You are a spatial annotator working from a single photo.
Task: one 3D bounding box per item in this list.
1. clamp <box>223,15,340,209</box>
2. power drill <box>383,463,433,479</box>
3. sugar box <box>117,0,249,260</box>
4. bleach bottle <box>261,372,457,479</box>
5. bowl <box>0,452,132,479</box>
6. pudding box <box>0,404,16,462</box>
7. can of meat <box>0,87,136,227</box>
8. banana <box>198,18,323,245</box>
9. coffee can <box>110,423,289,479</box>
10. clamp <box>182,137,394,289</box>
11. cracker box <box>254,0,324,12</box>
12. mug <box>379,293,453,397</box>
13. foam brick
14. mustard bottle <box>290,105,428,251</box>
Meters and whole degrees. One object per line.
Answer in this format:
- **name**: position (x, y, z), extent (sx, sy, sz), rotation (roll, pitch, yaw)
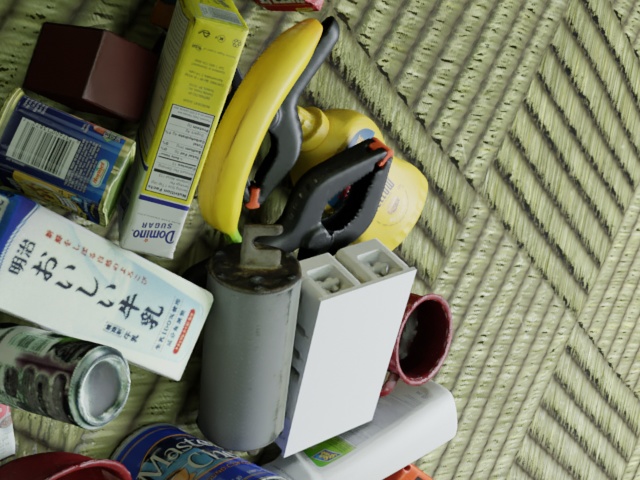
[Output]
- **clamp**: position (-0.041, -0.113, 0.890), extent (0.120, 0.039, 0.171), rotation (-4, 112, -7)
- **power drill**: position (0.045, 0.314, 1.109), extent (0.187, 0.057, 0.184), rotation (-63, 148, -11)
- **sugar box**: position (-0.102, -0.084, 0.763), extent (0.048, 0.093, 0.176), rotation (12, 113, -17)
- **bleach bottle**: position (0.017, 0.208, 1.041), extent (0.250, 0.103, 0.068), rotation (-22, 114, -36)
- **bowl**: position (-0.216, 0.210, 0.777), extent (0.161, 0.055, 0.162), rotation (-38, 149, -28)
- **pudding box**: position (-0.262, 0.113, 0.734), extent (0.089, 0.039, 0.113), rotation (-22, 115, -44)
- **can of meat**: position (-0.173, -0.052, 0.716), extent (0.084, 0.102, 0.057), rotation (23, 79, -7)
- **banana**: position (-0.054, -0.088, 0.845), extent (0.198, 0.037, 0.069), rotation (-67, 163, 10)
- **coffee can**: position (-0.097, 0.219, 0.869), extent (0.102, 0.141, 0.103), rotation (-16, 113, -45)
- **clamp**: position (-0.006, 0.001, 0.947), extent (0.210, 0.036, 0.164), rotation (-46, 139, 1)
- **cracker box**: position (-0.058, -0.295, 0.820), extent (0.213, 0.072, 0.164), rotation (24, 82, -49)
- **mug**: position (0.069, 0.101, 1.066), extent (0.093, 0.082, 0.117), rotation (38, 72, -47)
- **foam brick**: position (-0.161, -0.119, 0.751), extent (0.052, 0.078, 0.051), rotation (22, 86, -49)
- **mustard bottle**: position (0.024, -0.066, 0.987), extent (0.096, 0.058, 0.191), rotation (-55, 135, -6)
